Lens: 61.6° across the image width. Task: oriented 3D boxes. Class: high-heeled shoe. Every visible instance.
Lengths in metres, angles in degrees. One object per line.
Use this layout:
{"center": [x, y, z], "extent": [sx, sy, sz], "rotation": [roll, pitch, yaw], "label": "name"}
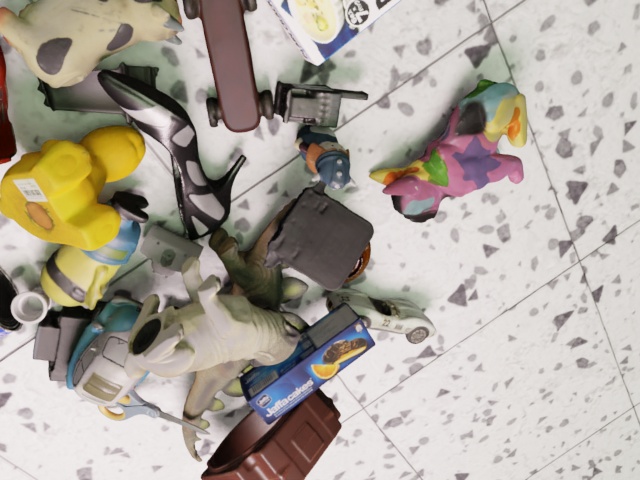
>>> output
{"center": [-0.200, -0.095, 0.679], "extent": [0.145, 0.086, 0.248], "rotation": [-50, 133, 8], "label": "high-heeled shoe"}

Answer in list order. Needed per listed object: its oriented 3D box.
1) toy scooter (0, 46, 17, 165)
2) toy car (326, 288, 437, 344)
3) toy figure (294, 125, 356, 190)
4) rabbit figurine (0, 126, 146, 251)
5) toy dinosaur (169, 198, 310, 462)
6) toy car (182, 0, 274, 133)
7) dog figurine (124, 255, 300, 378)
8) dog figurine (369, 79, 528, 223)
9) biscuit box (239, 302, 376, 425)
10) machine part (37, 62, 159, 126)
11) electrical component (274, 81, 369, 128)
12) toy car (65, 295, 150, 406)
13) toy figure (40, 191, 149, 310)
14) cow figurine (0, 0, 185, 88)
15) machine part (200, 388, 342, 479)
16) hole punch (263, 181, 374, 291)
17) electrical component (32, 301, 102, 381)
{"center": [-0.363, -0.138, 0.561], "extent": [0.075, 0.135, 0.183], "rotation": [-11, 150, -27], "label": "toy scooter"}
{"center": [0.106, 0.125, 0.901], "extent": [0.202, 0.074, 0.056], "rotation": [13, 111, -22], "label": "toy car"}
{"center": [0.005, -0.113, 0.710], "extent": [0.064, 0.155, 0.057], "rotation": [-19, 121, -7], "label": "toy figure"}
{"center": [-0.285, -0.075, 0.651], "extent": [0.163, 0.173, 0.121], "rotation": [-6, 127, 36], "label": "rabbit figurine"}
{"center": [-0.132, 0.144, 0.818], "extent": [0.198, 0.105, 0.471], "rotation": [26, 104, -26], "label": "toy dinosaur"}
{"center": [-0.113, -0.233, 0.674], "extent": [0.089, 0.053, 0.201], "rotation": [-9, 121, -1], "label": "toy car"}
{"center": [-0.131, 0.138, 0.694], "extent": [0.172, 0.121, 0.190], "rotation": [-42, 124, 0], "label": "dog figurine"}
{"center": [0.183, -0.125, 0.790], "extent": [0.219, 0.109, 0.191], "rotation": [-13, 119, -8], "label": "dog figurine"}
{"center": [-0.019, 0.182, 0.799], "extent": [0.203, 0.059, 0.062], "rotation": [-35, 119, -7], "label": "biscuit box"}
{"center": [-0.270, -0.180, 0.660], "extent": [0.139, 0.039, 0.084], "rotation": [-2, 120, -18], "label": "machine part"}
{"center": [0.002, -0.182, 0.724], "extent": [0.119, 0.075, 0.047], "rotation": [0, 114, -21], "label": "electrical component"}
{"center": [-0.278, 0.162, 0.713], "extent": [0.109, 0.103, 0.161], "rotation": [36, 100, -18], "label": "toy car"}
{"center": [-0.300, 0.012, 0.719], "extent": [0.089, 0.082, 0.180], "rotation": [35, 109, -8], "label": "toy figure"}
{"center": [-0.239, -0.244, 0.599], "extent": [0.195, 0.085, 0.127], "rotation": [-44, 105, -13], "label": "cow figurine"}
{"center": [-0.078, 0.322, 0.850], "extent": [0.087, 0.201, 0.201], "rotation": [50, 138, -2], "label": "machine part"}
{"center": [-0.002, -0.002, 0.744], "extent": [0.116, 0.092, 0.142], "rotation": [33, 90, -5], "label": "hole punch"}
{"center": [-0.341, 0.148, 0.783], "extent": [0.134, 0.058, 0.114], "rotation": [10, 109, -22], "label": "electrical component"}
